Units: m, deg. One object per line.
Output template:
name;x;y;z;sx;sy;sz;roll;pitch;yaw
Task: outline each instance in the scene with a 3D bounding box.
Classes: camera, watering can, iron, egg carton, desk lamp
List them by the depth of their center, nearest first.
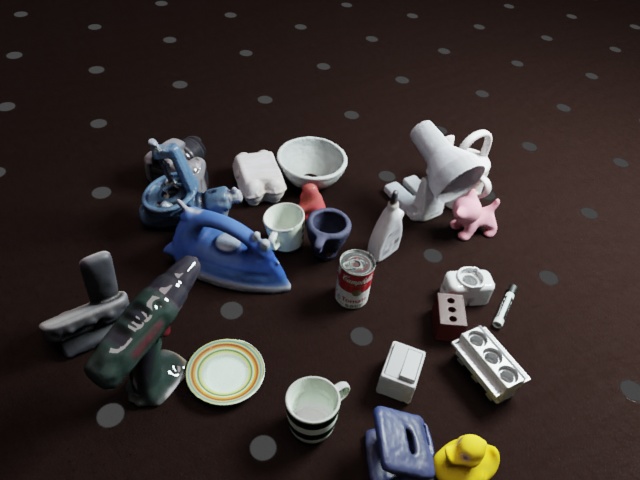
iron;-0.171;0.009;1.109;0.258;0.141;0.119;18;45;11
desk lamp;0.247;-0.143;1.267;0.118;0.213;0.202;-21;51;-26
camera;-0.310;-0.183;1.314;0.143;0.101;0.137;23;46;15
egg carton;-0.143;-0.147;1.322;0.107;0.069;0.150;-10;47;-17
watering can;0.335;-0.175;1.325;0.172;0.194;0.101;34;50;25

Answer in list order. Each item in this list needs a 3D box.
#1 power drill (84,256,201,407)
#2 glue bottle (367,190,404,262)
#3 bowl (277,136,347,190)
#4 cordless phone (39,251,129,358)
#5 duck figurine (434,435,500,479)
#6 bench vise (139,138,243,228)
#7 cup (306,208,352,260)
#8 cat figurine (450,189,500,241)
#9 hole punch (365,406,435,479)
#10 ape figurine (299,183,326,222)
power drill;-0.261;0.158;0.898;0.075;0.208;0.230;24;47;16
glue bottle;0.142;-0.034;1.172;0.078;0.173;0.037;-31;55;-32
bowl;-0.021;-0.170;1.358;0.167;0.075;0.167;4;44;-4
cordless phone;-0.400;0.097;0.958;0.148;0.185;0.094;-26;53;-29
duck figurine;0.230;0.330;0.877;0.105;0.086;0.077;-4;46;-12
bench vise;-0.270;-0.118;1.168;0.208;0.220;0.121;-12;48;-19
cup;0.011;0.004;1.171;0.091;0.095;0.118;16;45;9
cat figurine;0.341;-0.062;1.266;0.128;0.118;0.067;-10;47;-17
hole punch;0.125;0.314;0.875;0.101;0.091;0.108;0;45;-7
ape figurine;-0.022;-0.087;1.261;0.076;0.092;0.078;33;50;24
